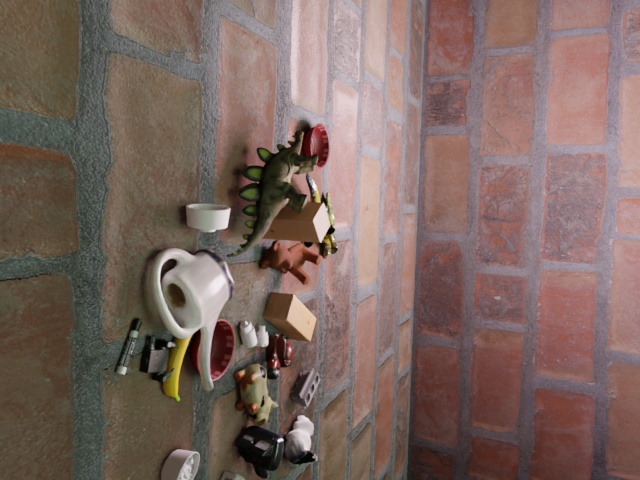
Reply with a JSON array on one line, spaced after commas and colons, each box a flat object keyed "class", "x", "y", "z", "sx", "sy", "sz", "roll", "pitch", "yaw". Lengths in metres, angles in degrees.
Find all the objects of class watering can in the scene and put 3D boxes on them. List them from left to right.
[{"class": "watering can", "x": -0.291, "y": 0.167, "z": 1.252, "sx": 0.228, "sy": 0.103, "sz": 0.344, "roll": -44, "pitch": 117, "yaw": -55}]

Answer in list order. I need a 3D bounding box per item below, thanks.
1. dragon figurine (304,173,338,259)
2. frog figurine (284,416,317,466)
[{"class": "dragon figurine", "x": 0.006, "y": -0.097, "z": 1.934, "sx": 0.247, "sy": 0.122, "sz": 0.403, "roll": -75, "pitch": 160, "yaw": -64}, {"class": "frog figurine", "x": -0.075, "y": 0.707, "z": 1.834, "sx": 0.135, "sy": 0.122, "sz": 0.163, "roll": 46, "pitch": 16, "yaw": -47}]
